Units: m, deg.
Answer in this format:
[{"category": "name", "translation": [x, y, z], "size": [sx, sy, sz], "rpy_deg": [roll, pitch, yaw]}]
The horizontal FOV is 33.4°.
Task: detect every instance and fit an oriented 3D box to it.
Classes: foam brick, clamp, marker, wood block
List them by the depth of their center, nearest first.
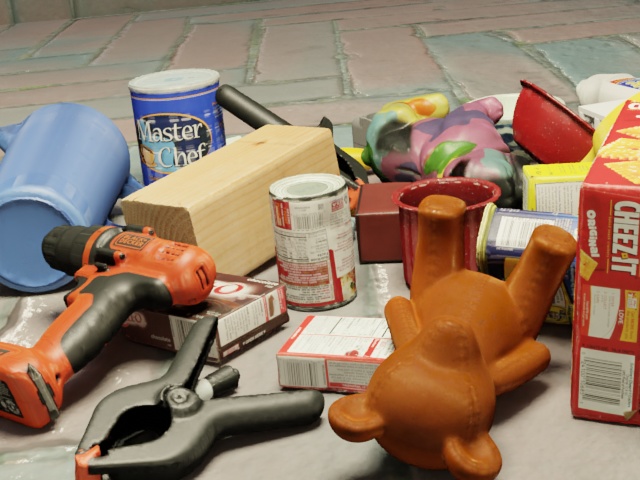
[{"category": "clamp", "translation": [-0.095, 0.108, 0.708], "size": [0.171, 0.039, 0.120], "rpy_deg": [-18, 36, -35]}, {"category": "marker", "translation": [-0.104, 0.116, 0.742], "size": [0.120, 0.020, 0.020], "rpy_deg": [-23, 26, -39]}, {"category": "foam brick", "translation": [0.063, -0.017, 1.010], "size": [0.051, 0.053, 0.078], "rpy_deg": [-3, 24, 8]}, {"category": "wood block", "translation": [-0.077, -0.034, 1.016], "size": [0.091, 0.090, 0.205], "rpy_deg": [8, 29, 38]}, {"category": "clamp", "translation": [-0.018, -0.101, 1.151], "size": [0.164, 0.036, 0.210], "rpy_deg": [15, 24, -34]}]

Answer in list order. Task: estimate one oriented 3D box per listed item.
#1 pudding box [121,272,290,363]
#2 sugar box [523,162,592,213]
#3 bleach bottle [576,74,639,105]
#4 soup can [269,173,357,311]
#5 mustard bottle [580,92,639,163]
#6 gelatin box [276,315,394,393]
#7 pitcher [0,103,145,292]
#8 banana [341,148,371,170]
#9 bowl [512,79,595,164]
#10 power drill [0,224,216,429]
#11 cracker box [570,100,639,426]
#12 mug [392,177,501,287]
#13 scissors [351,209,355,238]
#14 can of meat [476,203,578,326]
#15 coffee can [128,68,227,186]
[{"category": "pudding box", "translation": [-0.095, 0.058, 0.869], "size": [0.114, 0.039, 0.089], "rpy_deg": [10, 25, 37]}, {"category": "sugar box", "translation": [0.265, -0.021, 0.916], "size": [0.176, 0.093, 0.048], "rpy_deg": [-3, 20, 4]}, {"category": "bleach bottle", "translation": [0.400, -0.173, 1.348], "size": [0.102, 0.068, 0.251], "rpy_deg": [-12, 19, -19]}, {"category": "soup can", "translation": [-0.006, 0.001, 0.911], "size": [0.068, 0.102, 0.068], "rpy_deg": [-5, 20, 2]}, {"category": "mustard bottle", "translation": [0.289, -0.083, 0.957], "size": [0.096, 0.192, 0.058], "rpy_deg": [-1, 62, -6]}, {"category": "gelatin box", "translation": [0.022, 0.084, 0.783], "size": [0.089, 0.030, 0.073], "rpy_deg": [2, 20, 18]}, {"category": "pitcher", "translation": [-0.260, -0.040, 1.078], "size": [0.149, 0.145, 0.243], "rpy_deg": [-17, 23, 4]}, {"category": "banana", "translation": [-0.025, -0.078, 1.229], "size": [0.197, 0.037, 0.070], "rpy_deg": [-14, 23, -30]}, {"category": "bowl", "translation": [0.253, -0.095, 1.107], "size": [0.162, 0.055, 0.162], "rpy_deg": [39, 8, -7]}, {"category": "power drill", "translation": [-0.198, 0.053, 0.819], "size": [0.185, 0.057, 0.187], "rpy_deg": [8, 40, 38]}, {"category": "cracker box", "translation": [0.229, 0.007, 0.745], "size": [0.072, 0.164, 0.213], "rpy_deg": [6, 23, 23]}, {"category": "mug", "translation": [0.120, -0.001, 0.913], "size": [0.117, 0.081, 0.093], "rpy_deg": [9, 24, 35]}, {"category": "scissors", "translation": [-0.006, -0.033, 1.131], "size": [0.096, 0.016, 0.202], "rpy_deg": [-13, 21, -24]}, {"category": "can of meat", "translation": [0.169, 0.021, 0.814], "size": [0.084, 0.102, 0.057], "rpy_deg": [6, 53, 21]}, {"category": "coffee can", "translation": [-0.158, -0.116, 1.215], "size": [0.103, 0.140, 0.103], "rpy_deg": [-5, 20, 1]}]
